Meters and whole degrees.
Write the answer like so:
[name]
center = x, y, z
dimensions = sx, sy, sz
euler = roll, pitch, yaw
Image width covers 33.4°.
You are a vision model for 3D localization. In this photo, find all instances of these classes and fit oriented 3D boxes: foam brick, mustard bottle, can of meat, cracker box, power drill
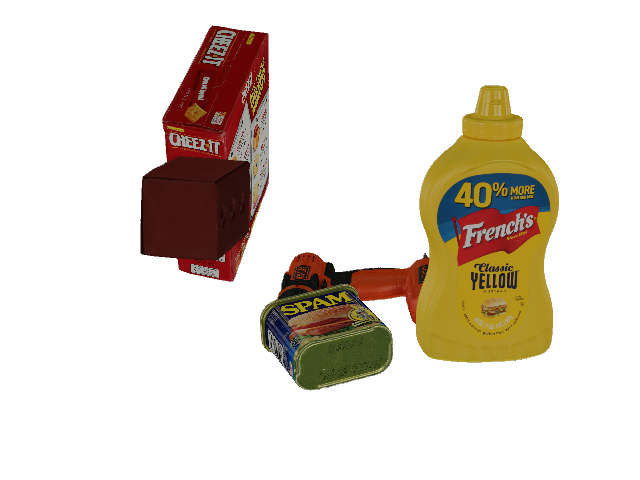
[foam brick]
center = -0.081, -0.023, 0.703
dimensions = 0.051, 0.053, 0.078
euler = 6, 16, 11
[mustard bottle]
center = 0.118, -0.012, 0.749
dimensions = 0.096, 0.192, 0.058
euler = -1, 16, -4
[can of meat]
center = 0.006, 0.090, 0.984
dimensions = 0.102, 0.057, 0.084
euler = -12, 27, -20
[cracker box]
center = -0.105, -0.089, 1.120
dimensions = 0.072, 0.164, 0.214
euler = 10, -43, 8
[power drill]
center = 0.043, 0.068, 1.239
dimensions = 0.188, 0.057, 0.184
euler = 0, 27, 6
